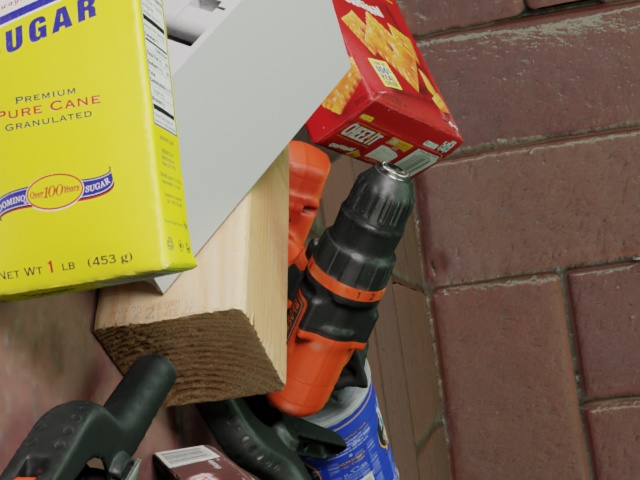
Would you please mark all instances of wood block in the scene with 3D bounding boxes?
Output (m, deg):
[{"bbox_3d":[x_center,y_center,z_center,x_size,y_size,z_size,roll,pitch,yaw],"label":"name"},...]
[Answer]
[{"bbox_3d":[-0.073,-0.010,0.671,0.091,0.090,0.206,68,17,-48],"label":"wood block"}]

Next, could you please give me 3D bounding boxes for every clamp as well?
[{"bbox_3d":[-0.106,0.126,0.516,0.171,0.039,0.120,-12,96,-76],"label":"clamp"},{"bbox_3d":[-0.033,0.135,0.741,0.210,0.036,0.164,53,12,-20],"label":"clamp"}]

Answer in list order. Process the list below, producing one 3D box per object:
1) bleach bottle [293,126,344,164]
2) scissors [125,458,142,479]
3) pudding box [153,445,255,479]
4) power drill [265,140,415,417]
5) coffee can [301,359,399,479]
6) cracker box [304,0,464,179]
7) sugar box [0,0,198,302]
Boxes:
[{"bbox_3d":[-0.011,-0.181,1.024,0.250,0.068,0.102,-85,160,-49],"label":"bleach bottle"},{"bbox_3d":[-0.108,0.184,0.429,0.201,0.016,0.096,-54,142,-61],"label":"scissors"},{"bbox_3d":[-0.060,0.170,0.601,0.114,0.039,0.090,-177,-102,-72],"label":"pudding box"},{"bbox_3d":[-0.005,0.001,0.740,0.185,0.057,0.188,-65,-156,22],"label":"power drill"},{"bbox_3d":[0.006,0.169,0.917,0.102,0.103,0.140,-86,164,-52],"label":"coffee can"},{"bbox_3d":[0.023,-0.168,0.899,0.163,0.072,0.214,13,50,-56],"label":"cracker box"},{"bbox_3d":[-0.114,-0.066,0.479,0.048,0.093,0.176,13,68,-79],"label":"sugar box"}]
